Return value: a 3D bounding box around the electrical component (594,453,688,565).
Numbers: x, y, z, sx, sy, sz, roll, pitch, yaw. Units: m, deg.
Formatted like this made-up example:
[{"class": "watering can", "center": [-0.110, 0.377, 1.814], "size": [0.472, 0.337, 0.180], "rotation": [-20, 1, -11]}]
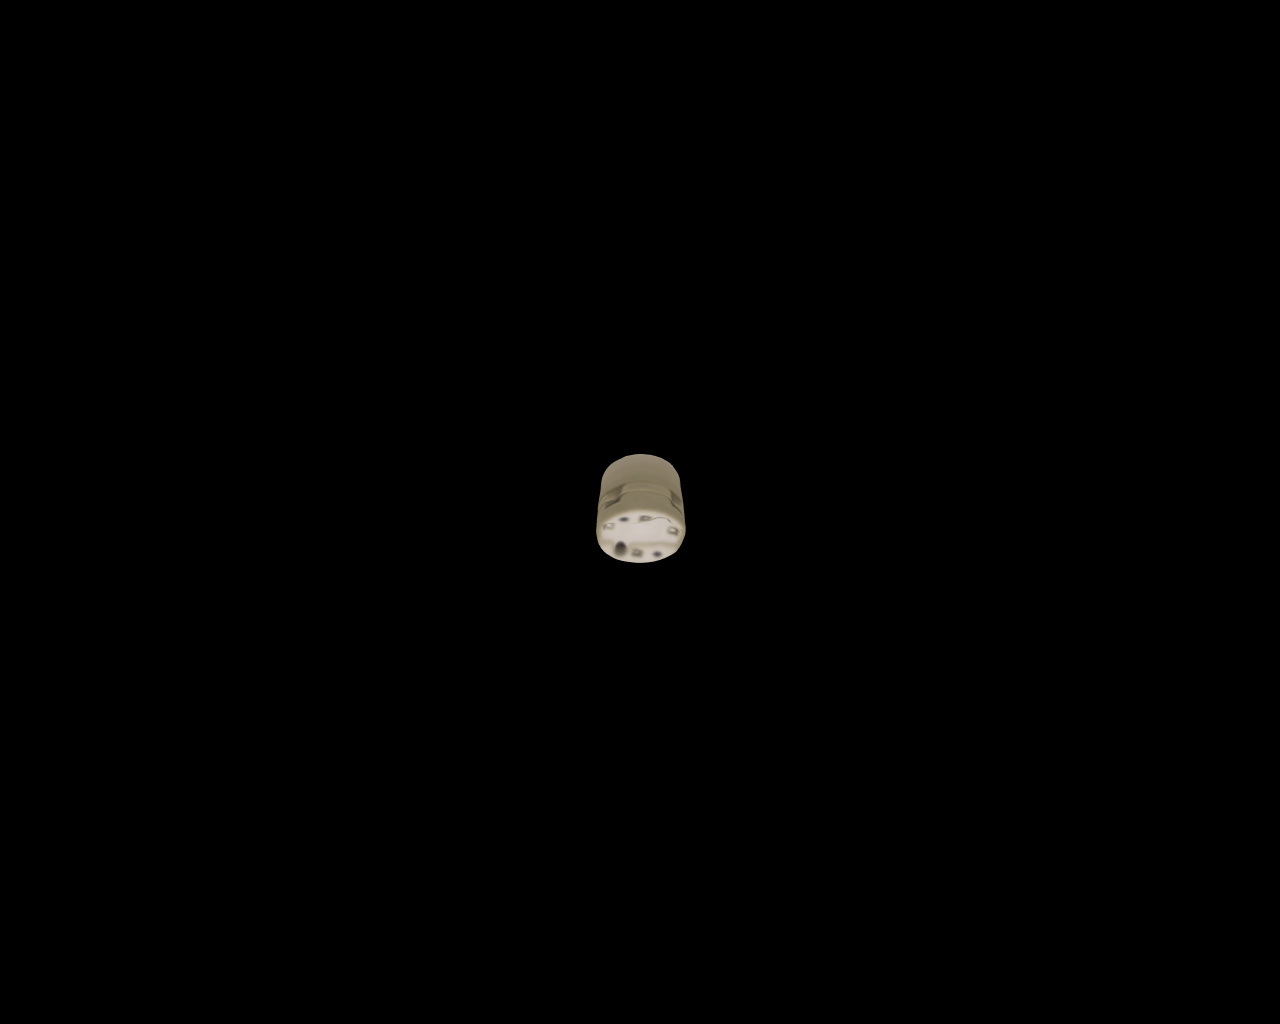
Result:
[{"class": "electrical component", "center": [0.001, -0.003, 0.650], "size": [0.055, 0.047, 0.055], "rotation": [0, -39, 0]}]
